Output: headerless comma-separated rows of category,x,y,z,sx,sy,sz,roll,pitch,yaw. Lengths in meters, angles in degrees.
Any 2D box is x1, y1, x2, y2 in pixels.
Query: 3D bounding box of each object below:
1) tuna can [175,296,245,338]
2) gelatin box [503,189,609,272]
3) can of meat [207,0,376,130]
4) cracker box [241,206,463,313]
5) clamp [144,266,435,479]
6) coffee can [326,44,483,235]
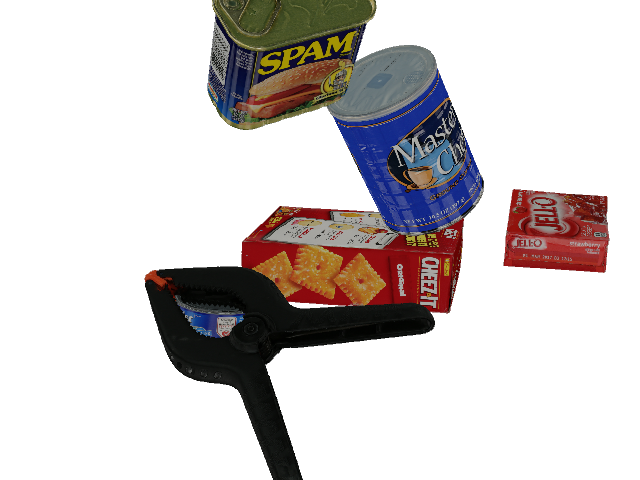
tuna can,-0.092,0.064,0.957,0.086,0.034,0.086,5,16,-2
gelatin box,0.177,-0.009,0.798,0.073,0.030,0.089,5,25,13
can of meat,-0.022,-0.125,0.696,0.102,0.057,0.084,-19,-27,-22
cracker box,0.039,0.018,1.131,0.214,0.072,0.164,4,15,11
clamp,-0.035,0.067,0.757,0.210,0.164,0.036,33,-26,30
coffee can,0.078,-0.090,0.965,0.103,0.140,0.103,-19,36,14
